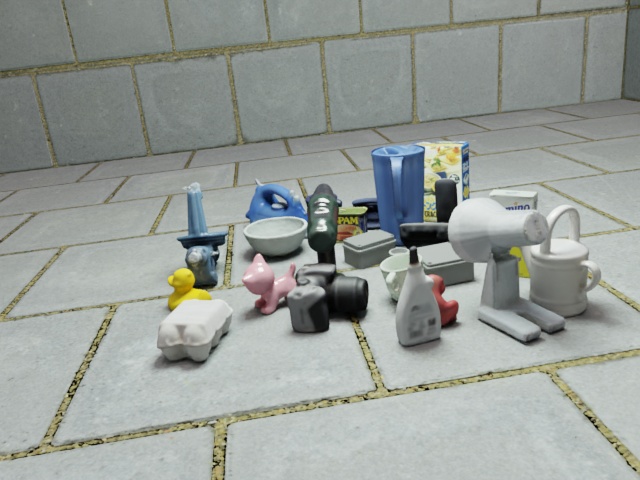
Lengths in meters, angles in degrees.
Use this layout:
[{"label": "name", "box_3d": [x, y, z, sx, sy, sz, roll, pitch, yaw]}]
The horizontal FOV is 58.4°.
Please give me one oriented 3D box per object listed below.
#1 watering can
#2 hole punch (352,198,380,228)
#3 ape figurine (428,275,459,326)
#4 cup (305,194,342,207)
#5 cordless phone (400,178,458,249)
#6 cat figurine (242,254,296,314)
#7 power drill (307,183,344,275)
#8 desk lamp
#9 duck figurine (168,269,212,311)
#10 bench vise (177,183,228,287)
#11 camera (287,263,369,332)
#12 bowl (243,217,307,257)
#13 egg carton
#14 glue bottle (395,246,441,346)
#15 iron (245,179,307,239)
[{"label": "watering can", "box_3d": [0.425, 0.030, 1.038, 0.172, 0.194, 0.101, 10, 25, 38]}, {"label": "hole punch", "box_3d": [0.145, -0.085, 1.606, 0.108, 0.091, 0.101, -2, 20, 12]}, {"label": "ape figurine", "box_3d": [0.209, 0.106, 1.041, 0.076, 0.092, 0.077, -17, 22, -28]}, {"label": "cup", "box_3d": [0.019, -0.078, 1.617, 0.117, 0.095, 0.092, 10, 25, 38]}, {"label": "cordless phone", "box_3d": [0.260, -0.056, 1.346, 0.147, 0.185, 0.094, -1, 20, 15]}, {"label": "cat figurine", "box_3d": [-0.101, 0.083, 1.161, 0.128, 0.118, 0.067, -15, 21, -24]}, {"label": "power drill", "box_3d": [0.011, 0.004, 1.214, 0.075, 0.208, 0.229, -5, 19, 3]}, {"label": "desk lamp", "box_3d": [0.330, 0.038, 1.016, 0.118, 0.214, 0.202, -15, 21, -24]}, {"label": "duck figurine", "box_3d": [-0.279, 0.103, 1.206, 0.104, 0.086, 0.078, 5, 22, 29]}, {"label": "bench vise", "box_3d": [-0.271, -0.015, 1.337, 0.122, 0.220, 0.207, -13, 20, -18]}, {"label": "camera", "box_3d": [0.019, 0.101, 1.099, 0.136, 0.101, 0.143, -1, 20, 15]}, {"label": "bowl", "box_3d": [-0.110, -0.001, 1.469, 0.167, 0.075, 0.167, -5, 19, 2]}, {"label": "egg carton", "box_3d": [-0.227, 0.161, 1.050, 0.107, 0.069, 0.150, -1, 20, 13]}, {"label": "glue bottle", "box_3d": [0.164, 0.093, 0.971, 0.078, 0.173, 0.037, -11, 20, -13]}, {"label": "iron", "box_3d": [-0.107, -0.094, 1.630, 0.119, 0.141, 0.257, -22, 25, -39]}]
